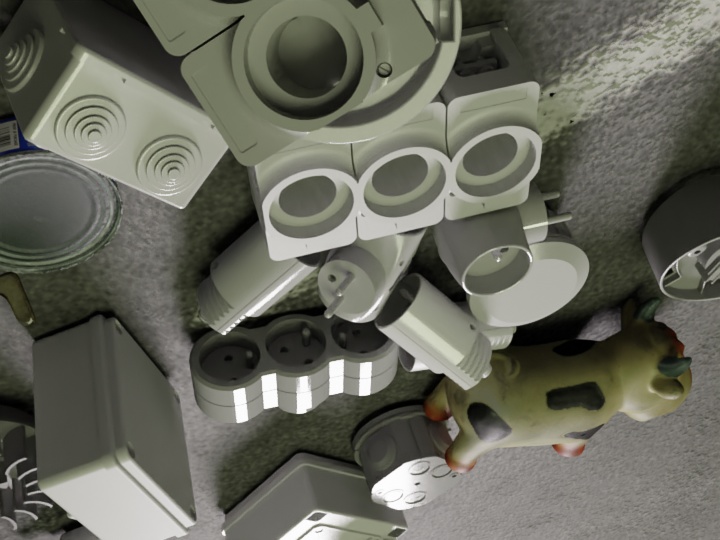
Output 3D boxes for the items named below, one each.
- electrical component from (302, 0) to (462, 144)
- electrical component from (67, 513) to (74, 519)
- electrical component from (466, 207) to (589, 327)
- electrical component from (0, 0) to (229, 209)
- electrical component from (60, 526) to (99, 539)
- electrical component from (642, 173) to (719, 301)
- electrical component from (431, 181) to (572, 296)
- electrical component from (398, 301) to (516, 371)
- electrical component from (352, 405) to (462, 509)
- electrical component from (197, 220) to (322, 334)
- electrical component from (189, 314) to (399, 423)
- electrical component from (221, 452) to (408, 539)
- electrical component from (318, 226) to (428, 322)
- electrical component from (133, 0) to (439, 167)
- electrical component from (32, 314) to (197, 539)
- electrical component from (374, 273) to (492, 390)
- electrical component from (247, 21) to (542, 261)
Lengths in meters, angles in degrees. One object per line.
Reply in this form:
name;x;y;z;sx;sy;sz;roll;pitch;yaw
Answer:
electrical component;-0.011;-0.119;0.496;0.108;0.060;0.108;-2;116;-4
electrical component;-0.167;0.162;0.754;0.066;0.076;0.047;-39;137;22
electrical component;0.102;-0.005;0.694;0.080;0.051;0.080;-12;140;-10
electrical component;-0.111;-0.080;0.482;0.100;0.099;0.048;25;110;-41
electrical component;-0.224;0.219;0.830;0.061;0.035;0.035;-19;141;3
electrical component;0.245;-0.017;0.729;0.099;0.064;0.099;-12;140;-10
electrical component;0.085;-0.031;0.636;0.079;0.077;0.044;-13;141;-10
electrical component;0.069;0.043;0.742;0.081;0.043;0.043;-6;139;-17
electrical component;0.037;0.146;0.841;0.080;0.051;0.080;-12;140;-10
electrical component;-0.066;0.005;0.640;0.081;0.043;0.043;-39;137;22
electrical component;-0.042;0.071;0.720;0.138;0.052;0.073;-11;140;-11
electrical component;-0.037;0.207;0.876;0.109;0.056;0.109;22;125;-40
electrical component;0.000;0.000;0.641;0.043;0.079;0.077;32;130;6
electrical component;-0.045;-0.128;0.419;0.089;0.061;0.150;-30;102;12
electrical component;-0.152;0.103;0.667;0.056;0.108;0.108;-20;141;4
electrical component;0.053;0.043;0.689;0.081;0.043;0.043;39;116;-20
electrical component;0.015;-0.066;0.579;0.150;0.061;0.089;-13;140;-8
